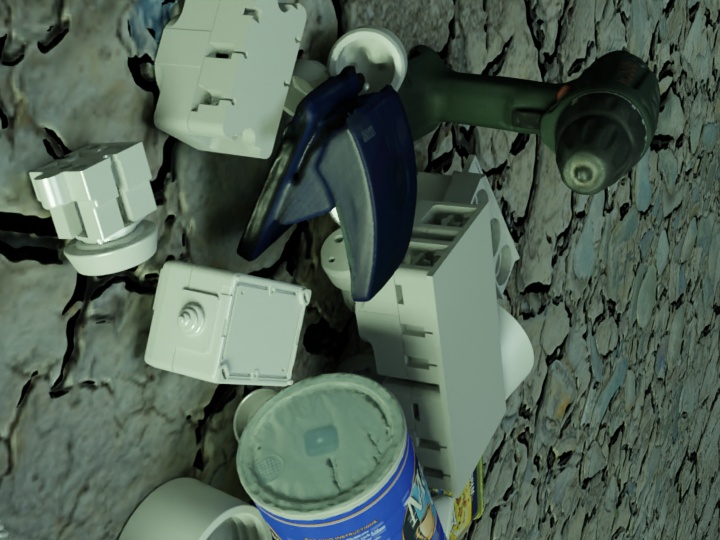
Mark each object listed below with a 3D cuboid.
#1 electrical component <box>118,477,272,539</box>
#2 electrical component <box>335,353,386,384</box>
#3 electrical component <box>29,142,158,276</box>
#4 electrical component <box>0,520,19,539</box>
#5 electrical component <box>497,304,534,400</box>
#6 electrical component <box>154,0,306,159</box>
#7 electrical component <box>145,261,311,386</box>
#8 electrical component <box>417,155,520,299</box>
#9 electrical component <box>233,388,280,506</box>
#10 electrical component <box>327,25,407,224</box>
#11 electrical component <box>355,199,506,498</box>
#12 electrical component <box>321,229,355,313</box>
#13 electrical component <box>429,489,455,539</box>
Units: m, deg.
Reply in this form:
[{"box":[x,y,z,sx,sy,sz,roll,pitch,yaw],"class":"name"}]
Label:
[{"box":[-0.095,0.186,0.653,0.108,0.060,0.108,-28,123,-55],"class":"electrical component"},{"box":[0.009,0.091,0.829,0.062,0.048,0.048,31,72,-66],"class":"electrical component"},{"box":[-0.129,-0.031,0.539,0.066,0.048,0.055,-40,124,-50],"class":"electrical component"},{"box":[-0.174,0.164,0.503,0.061,0.062,0.096,18,83,-61],"class":"electrical component"},{"box":[0.082,0.074,0.893,0.060,0.108,0.108,-49,139,-34],"class":"electrical component"},{"box":[-0.075,-0.113,0.598,0.050,0.056,0.089,25,77,-61],"class":"electrical component"},{"box":[-0.082,0.031,0.625,0.096,0.061,0.061,14,87,-61],"class":"electrical component"},{"box":[0.085,-0.030,0.903,0.078,0.063,0.121,-66,148,-24],"class":"electrical component"},{"box":[-0.053,0.126,0.727,0.077,0.043,0.079,35,69,-59],"class":"electrical component"},{"box":[0.006,-0.101,0.754,0.073,0.052,0.138,-72,164,-73],"class":"electrical component"},{"box":[0.054,0.055,0.779,0.105,0.060,0.186,-49,138,-49],"class":"electrical component"},{"box":[0.000,0.000,0.780,0.045,0.045,0.055,-64,147,-26],"class":"electrical component"},{"box":[-0.003,0.249,0.793,0.060,0.105,0.186,-1,99,-61],"class":"electrical component"}]
